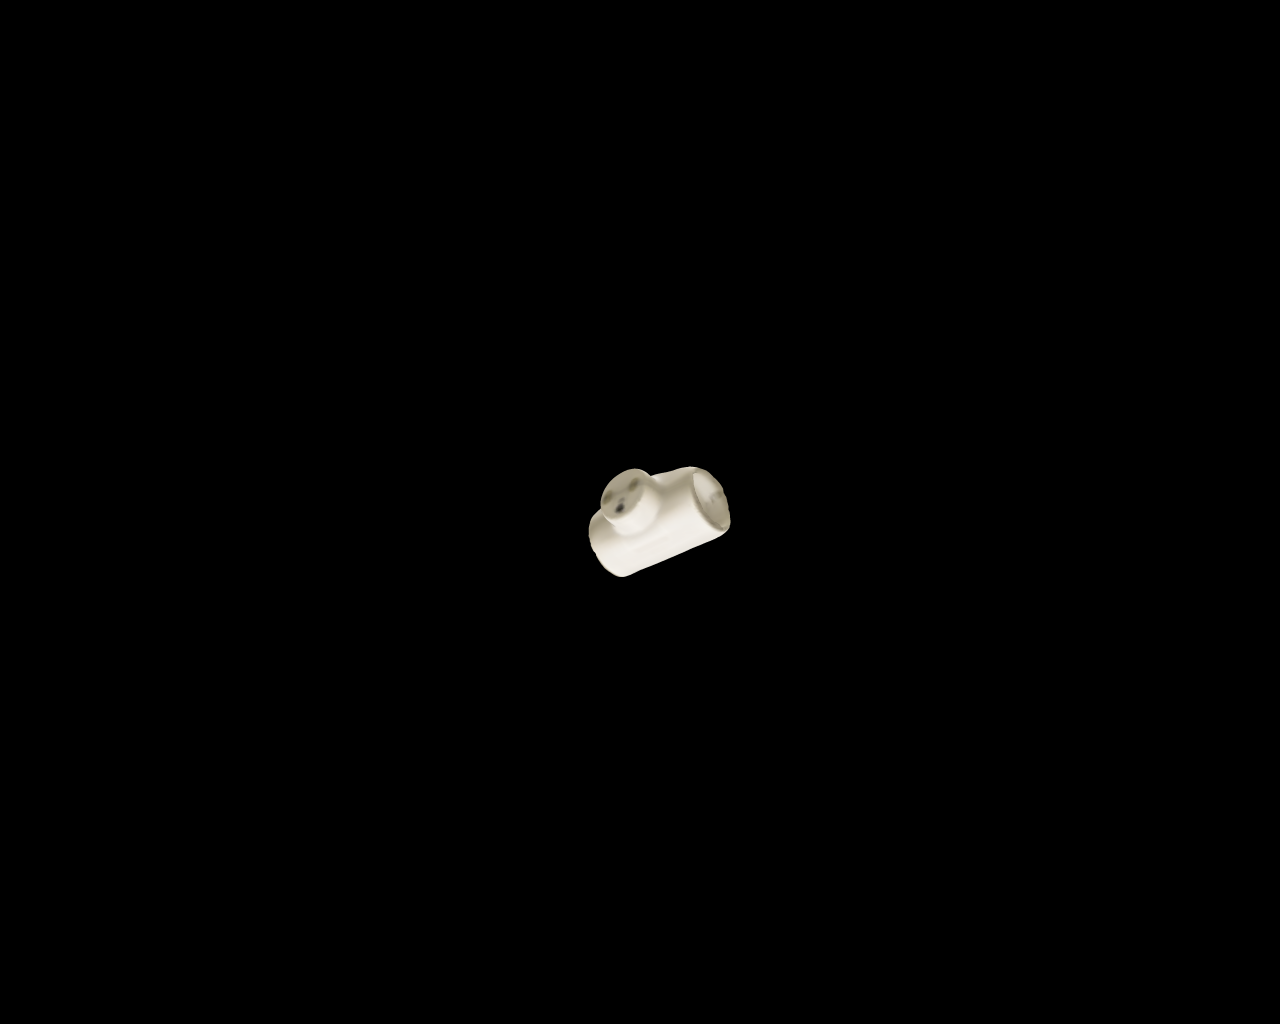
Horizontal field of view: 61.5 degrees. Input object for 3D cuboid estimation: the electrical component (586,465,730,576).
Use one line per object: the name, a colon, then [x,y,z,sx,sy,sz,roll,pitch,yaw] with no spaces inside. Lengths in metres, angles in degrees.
electrical component: [0.001,-0.003,0.650,0.077,0.043,0.079,-25,-45,28]
